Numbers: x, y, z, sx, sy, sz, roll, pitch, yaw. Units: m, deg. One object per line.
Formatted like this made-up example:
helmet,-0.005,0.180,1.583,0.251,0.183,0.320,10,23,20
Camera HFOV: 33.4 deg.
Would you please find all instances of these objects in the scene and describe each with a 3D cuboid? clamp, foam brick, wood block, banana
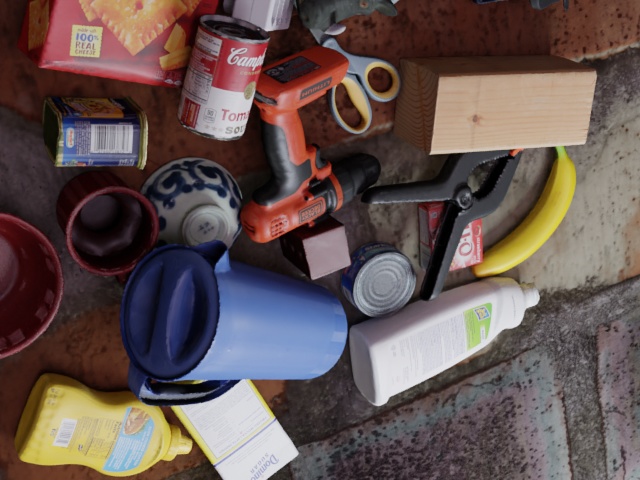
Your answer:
clamp,0.149,-0.053,1.224,0.210,0.036,0.164,-47,122,-10
foam brick,-0.008,0.001,1.182,0.051,0.078,0.053,-21,117,-18
wood block,0.198,-0.156,1.208,0.205,0.090,0.091,-5,113,-24
banana,0.263,-0.028,1.324,0.069,0.037,0.198,30,94,-12

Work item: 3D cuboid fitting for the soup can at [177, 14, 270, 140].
soup can,-0.093,-0.154,1.013,0.068,0.068,0.102,5,117,-27

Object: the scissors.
scissors,0.028,-0.211,1.150,0.096,0.016,0.201,-26,119,-13

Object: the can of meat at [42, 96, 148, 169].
can of meat,-0.218,-0.105,1.028,0.083,0.102,0.057,-1,110,-23

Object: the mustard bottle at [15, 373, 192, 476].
mustard bottle,-0.228,0.210,1.172,0.191,0.058,0.096,18,100,-29

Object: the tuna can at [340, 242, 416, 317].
tuna can,0.069,0.047,1.262,0.086,0.034,0.086,-9,113,-22

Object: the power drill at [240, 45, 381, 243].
power drill,-0.007,-0.103,1.119,0.184,0.057,0.188,-29,133,-32

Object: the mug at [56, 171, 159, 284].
mug,-0.215,-0.011,1.077,0.093,0.082,0.117,-24,118,-16

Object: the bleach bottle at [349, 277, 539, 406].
bleach bottle,0.160,0.112,1.315,0.250,0.068,0.102,-19,121,-21

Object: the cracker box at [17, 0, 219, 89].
cracker box,-0.169,-0.254,0.982,0.163,0.072,0.214,4,114,-38

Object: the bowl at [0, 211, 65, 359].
bowl,-0.339,0.038,1.054,0.161,0.055,0.162,-9,113,-22

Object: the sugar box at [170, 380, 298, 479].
sugar box,-0.105,0.210,1.238,0.093,0.048,0.176,-35,123,-12

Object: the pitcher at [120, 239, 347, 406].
pitcher,-0.085,0.095,1.114,0.242,0.149,0.145,15,65,-53

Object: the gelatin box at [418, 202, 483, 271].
gelatin box,0.158,-0.008,1.283,0.073,0.030,0.089,-14,115,-20
